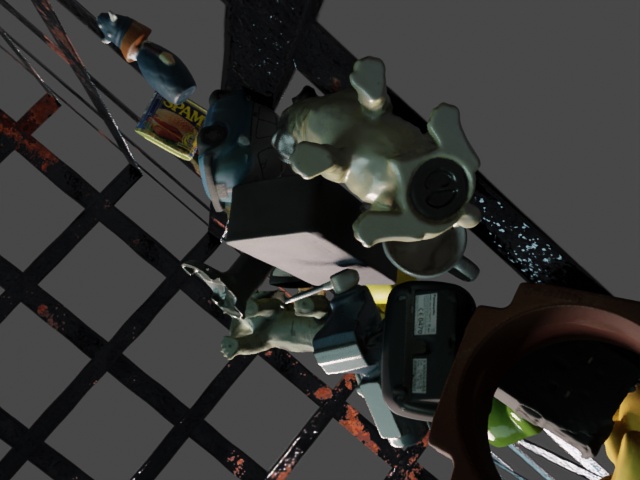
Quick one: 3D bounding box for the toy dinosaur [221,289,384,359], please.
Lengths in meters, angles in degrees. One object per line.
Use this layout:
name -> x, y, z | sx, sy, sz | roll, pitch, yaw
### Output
toy dinosaur -> -0.024, 0.144, 0.924 | 0.405, 0.131, 0.192 | 4, 180, 24

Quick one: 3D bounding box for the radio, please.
radio -> -0.001, -0.002, 0.655 | 0.131, 0.073, 0.229 | -4, 160, 30

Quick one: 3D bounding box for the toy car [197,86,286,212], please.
toy car -> -0.089, -0.114, 0.663 | 0.103, 0.162, 0.109 | 2, 140, 1

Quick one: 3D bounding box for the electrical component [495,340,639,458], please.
electrical component -> 0.241, 0.133, 0.546 | 0.134, 0.115, 0.058 | 33, 164, 26

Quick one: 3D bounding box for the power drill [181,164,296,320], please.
power drill -> -0.092, -0.009, 0.752 | 0.086, 0.207, 0.231 | 0, 131, 48

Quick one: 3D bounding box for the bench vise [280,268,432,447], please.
bench vise -> 0.090, 0.123, 0.677 | 0.129, 0.240, 0.223 | -36, 85, 36

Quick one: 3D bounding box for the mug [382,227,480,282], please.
mug -> 0.118, 0.007, 0.576 | 0.110, 0.081, 0.107 | 29, 178, 6

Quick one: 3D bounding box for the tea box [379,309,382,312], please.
tea box -> 0.168, 0.164, 1.003 | 0.098, 0.068, 0.169 | 26, 161, 52

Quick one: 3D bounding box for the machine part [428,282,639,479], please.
machine part -> 0.208, 0.147, 0.437 | 0.202, 0.201, 0.087 | 10, 157, 42

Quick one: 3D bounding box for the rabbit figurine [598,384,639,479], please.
rabbit figurine -> 0.323, 0.232, 0.517 | 0.122, 0.173, 0.162 | 39, 173, 25

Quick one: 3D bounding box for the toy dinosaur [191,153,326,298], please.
toy dinosaur -> -0.117, -0.031, 1.048 | 0.470, 0.105, 0.199 | 52, 172, -36

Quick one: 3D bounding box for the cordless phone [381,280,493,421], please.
cordless phone -> 0.153, 0.129, 0.601 | 0.089, 0.146, 0.184 | -11, 155, 40

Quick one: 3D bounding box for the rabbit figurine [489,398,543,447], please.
rabbit figurine -> 0.227, 0.191, 0.761 | 0.170, 0.121, 0.159 | 53, 138, 11

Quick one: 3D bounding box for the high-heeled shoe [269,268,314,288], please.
high-heeled shoe -> 0.032, 0.083, 0.934 | 0.249, 0.145, 0.086 | 38, 169, 21

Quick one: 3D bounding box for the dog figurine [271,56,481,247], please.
dog figurine -> 0.045, -0.073, 0.487 | 0.172, 0.121, 0.191 | 47, -179, -13

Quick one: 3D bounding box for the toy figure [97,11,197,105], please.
toy figure -> -0.242, -0.257, 0.749 | 0.154, 0.064, 0.058 | 46, -155, -7
